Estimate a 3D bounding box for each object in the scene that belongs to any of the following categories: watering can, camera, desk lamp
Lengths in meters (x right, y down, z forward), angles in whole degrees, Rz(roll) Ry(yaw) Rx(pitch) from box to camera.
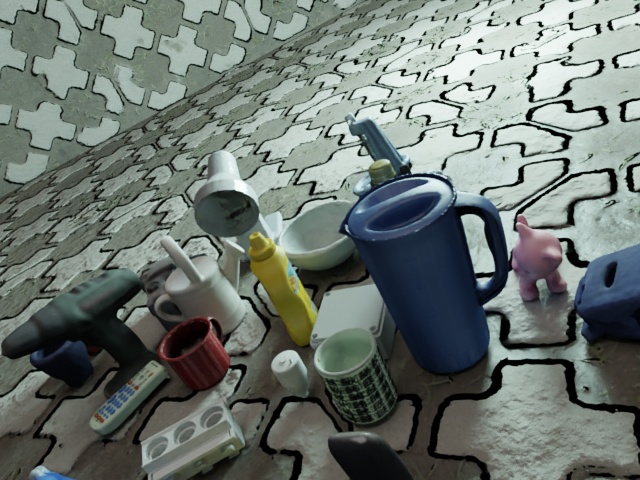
[{"bbox_3d":[-0.210,0.066,0.992,0.100,0.194,0.173,6,43,43],"label":"watering can"},{"bbox_3d":[-0.268,0.082,1.106,0.137,0.101,0.142,-30,30,-7],"label":"camera"},{"bbox_3d":[-0.162,-0.061,1.135,0.118,0.214,0.203,-22,30,7],"label":"desk lamp"}]

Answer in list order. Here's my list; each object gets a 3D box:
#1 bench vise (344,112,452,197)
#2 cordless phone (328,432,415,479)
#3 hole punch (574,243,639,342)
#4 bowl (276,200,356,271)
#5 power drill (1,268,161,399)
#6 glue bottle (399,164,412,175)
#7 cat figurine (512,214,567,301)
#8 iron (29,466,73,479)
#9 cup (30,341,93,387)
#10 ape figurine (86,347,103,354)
[{"bbox_3d":[0.136,-0.135,1.017,0.206,0.220,0.122,-5,36,32],"label":"bench vise"},{"bbox_3d":[0.028,0.238,0.552,0.147,0.185,0.094,-13,33,21],"label":"cordless phone"},{"bbox_3d":[0.356,0.058,0.678,0.100,0.091,0.109,-1,39,36],"label":"hole punch"},{"bbox_3d":[0.010,0.004,1.043,0.167,0.075,0.167,-19,31,12],"label":"bowl"},{"bbox_3d":[-0.366,0.165,0.942,0.075,0.209,0.230,3,41,40],"label":"power drill"},{"bbox_3d":[0.157,-0.046,0.910,0.077,0.173,0.037,-4,37,33],"label":"glue bottle"},{"bbox_3d":[0.288,0.015,0.771,0.067,0.118,0.128,-17,31,15],"label":"cat figurine"},{"bbox_3d":[-0.300,0.340,0.687,0.119,0.142,0.257,-40,33,-23],"label":"iron"},{"bbox_3d":[-0.472,0.222,1.047,0.117,0.095,0.092,-9,34,27],"label":"cup"},{"bbox_3d":[-0.457,0.172,1.118,0.078,0.092,0.076,-27,30,-2],"label":"ape figurine"}]
